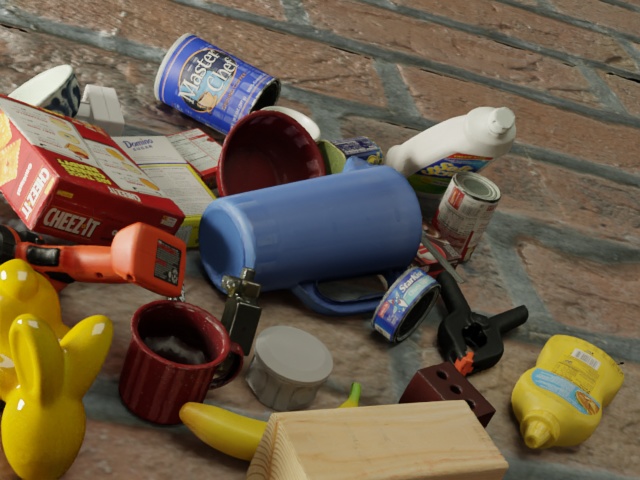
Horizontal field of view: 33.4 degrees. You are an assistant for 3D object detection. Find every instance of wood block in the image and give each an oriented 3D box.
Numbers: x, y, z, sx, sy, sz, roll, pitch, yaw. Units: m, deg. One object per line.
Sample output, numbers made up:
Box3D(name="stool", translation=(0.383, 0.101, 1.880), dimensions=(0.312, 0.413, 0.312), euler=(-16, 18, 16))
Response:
Box3D(name="wood block", translation=(0.051, 0.209, 0.953), dimensions=(0.205, 0.091, 0.090), euler=(1, 37, -30))

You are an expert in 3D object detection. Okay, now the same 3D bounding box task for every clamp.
Box3D(name="clamp", translation=(0.190, 0.105, 1.249), dimensions=(0.120, 0.039, 0.171), euler=(15, 36, -1))

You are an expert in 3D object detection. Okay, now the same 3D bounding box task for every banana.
Box3D(name="banana", translation=(-0.036, 0.176, 0.990), dimensions=(0.197, 0.037, 0.070), euler=(0, 53, -35))

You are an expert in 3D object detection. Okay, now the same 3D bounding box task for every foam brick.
Box3D(name="foam brick", translation=(0.130, 0.171, 1.097), dimensions=(0.052, 0.051, 0.078), euler=(-9, 43, -41))

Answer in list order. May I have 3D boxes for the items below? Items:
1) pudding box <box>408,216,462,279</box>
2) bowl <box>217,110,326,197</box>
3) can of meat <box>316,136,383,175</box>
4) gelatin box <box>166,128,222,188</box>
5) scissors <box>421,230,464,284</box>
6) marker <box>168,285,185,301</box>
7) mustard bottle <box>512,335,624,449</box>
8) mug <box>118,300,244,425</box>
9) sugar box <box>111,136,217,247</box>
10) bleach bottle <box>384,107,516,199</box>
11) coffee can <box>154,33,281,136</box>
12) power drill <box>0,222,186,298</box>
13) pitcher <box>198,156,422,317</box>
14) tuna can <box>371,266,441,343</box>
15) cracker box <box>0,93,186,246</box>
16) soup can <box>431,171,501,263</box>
Box3D(name="pudding box", translation=(0.110, 0.004, 1.348), dimensions=(0.089, 0.039, 0.114), euler=(-8, 43, -40))
Box3D(name="bowl", translation=(-0.069, -0.073, 1.291), dimensions=(0.161, 0.162, 0.055), euler=(-9, -1, -41))
Box3D(name="can of meat", translation=(0.027, -0.082, 1.368), dimensions=(0.057, 0.102, 0.083), euler=(40, 34, 28))
Box3D(name="gelatin box", translation=(-0.155, -0.102, 1.352), dimensions=(0.089, 0.030, 0.073), euler=(38, 36, 24))
Box3D(name="scissors", translation=(0.123, -0.013, 1.311), dimensions=(0.202, 0.016, 0.096), euler=(45, 21, 24))
Box3D(name="marker", translation=(-0.151, 0.060, 1.120), dimensions=(0.020, 0.020, 0.121), euler=(12, 33, -17))
Box3D(name="mustard bottle", translation=(0.263, 0.175, 1.169), dimensions=(0.096, 0.058, 0.191), euler=(32, 32, 16))
Box3D(name="mug", translation=(-0.127, 0.116, 0.989), dimensions=(0.117, 0.082, 0.093), euler=(2, 37, -29))
Box3D(name="sugar box", translation=(-0.186, -0.058, 1.252), dimensions=(0.093, 0.048, 0.176), euler=(-5, 37, -38))
Box3D(name="bleach bottle", translation=(0.175, -0.121, 1.395), dimensions=(0.102, 0.251, 0.068), euler=(13, 73, -15))
Box3D(name="coffee can", translation=(-0.138, -0.204, 1.445), dimensions=(0.140, 0.103, 0.102), euler=(29, 32, 10))
Box3D(name="power drill", translation=(-0.231, 0.014, 0.972), dimensions=(0.188, 0.057, 0.184), euler=(2, -10, 20))
Box3D(name="pitcher", translation=(-0.008, 0.001, 1.210), dimensions=(0.242, 0.145, 0.149), euler=(-11, 32, -37))
Box3D(name="tuna can", translation=(0.097, 0.073, 1.192), dimensions=(0.034, 0.086, 0.085), euler=(37, 34, 19))
Box3D(name="cracker box", translation=(-0.267, -0.068, 1.132), dimensions=(0.163, 0.072, 0.214), euler=(18, 19, -46))
Box3D(name="soup can", translation=(0.185, -0.030, 1.387), dimensions=(0.068, 0.102, 0.068), euler=(16, 32, -11))
